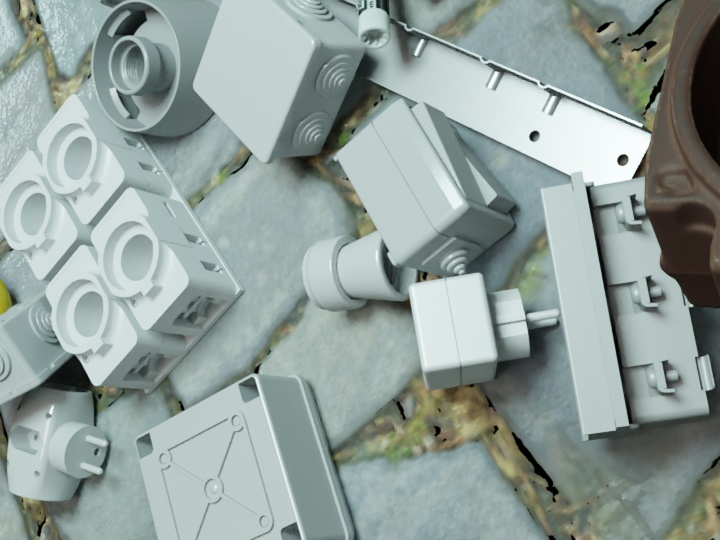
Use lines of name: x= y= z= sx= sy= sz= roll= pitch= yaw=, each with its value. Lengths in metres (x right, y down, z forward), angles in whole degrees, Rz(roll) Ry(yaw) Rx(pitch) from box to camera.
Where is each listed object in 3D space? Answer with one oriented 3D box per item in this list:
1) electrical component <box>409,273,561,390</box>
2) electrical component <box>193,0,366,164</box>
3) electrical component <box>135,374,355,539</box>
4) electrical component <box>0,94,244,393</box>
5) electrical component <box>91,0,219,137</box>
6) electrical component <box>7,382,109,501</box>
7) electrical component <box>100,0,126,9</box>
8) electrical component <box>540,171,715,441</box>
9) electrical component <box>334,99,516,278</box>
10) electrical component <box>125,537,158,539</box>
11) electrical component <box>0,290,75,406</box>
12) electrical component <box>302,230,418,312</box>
electrical component: x=0.069 y=0.031 z=0.576 sx=0.077 sy=0.065 sz=0.047 roll=-10 pitch=74 yaw=3
electrical component: x=-0.051 y=-0.127 z=0.675 sx=0.099 sy=0.048 sz=0.099 roll=47 pitch=127 yaw=30
electrical component: x=-0.072 y=0.132 z=0.653 sx=0.109 sy=0.056 sz=0.108 roll=-30 pitch=67 yaw=26
electrical component: x=-0.175 y=-0.021 z=0.746 sx=0.105 sy=0.060 sz=0.186 roll=-46 pitch=60 yaw=19
electrical component: x=-0.139 y=-0.143 z=0.756 sx=0.099 sy=0.064 sz=0.099 roll=5 pitch=98 yaw=36
electrical component: x=-0.204 y=0.123 z=0.751 sx=0.079 sy=0.043 sz=0.077 roll=8 pitch=87 yaw=36
electrical component: x=-0.152 y=-0.225 z=0.768 sx=0.078 sy=0.058 sz=0.057 roll=-10 pitch=79 yaw=32
electrical component: x=0.131 y=0.018 z=0.531 sx=0.063 sy=0.078 sz=0.121 roll=-10 pitch=75 yaw=10
electrical component: x=0.042 y=-0.042 z=0.603 sx=0.061 sy=0.062 sz=0.096 roll=-40 pitch=63 yaw=22
electrical component: x=-0.142 y=0.260 z=0.648 sx=0.060 sy=0.105 sz=0.186 roll=-31 pitch=66 yaw=26
electrical component: x=-0.248 y=0.059 z=0.752 sx=0.100 sy=0.099 sz=0.048 roll=-27 pitch=102 yaw=20
electrical component: x=0.000 y=0.000 z=0.635 sx=0.055 sy=0.045 sz=0.045 roll=-11 pitch=76 yaw=32
